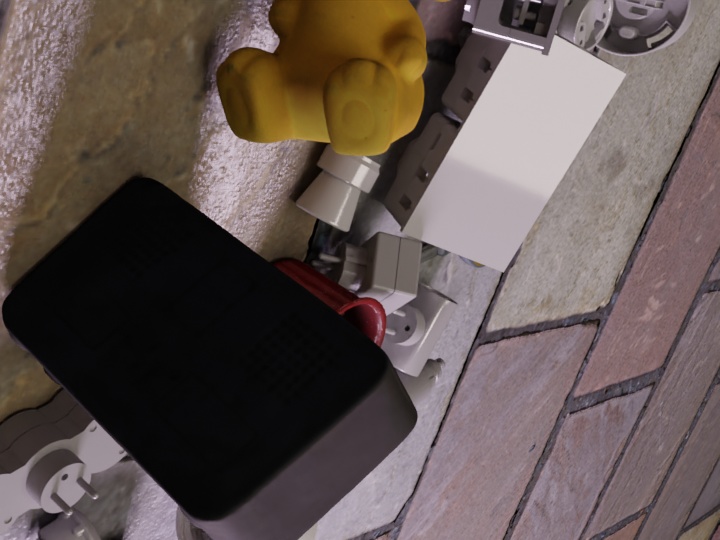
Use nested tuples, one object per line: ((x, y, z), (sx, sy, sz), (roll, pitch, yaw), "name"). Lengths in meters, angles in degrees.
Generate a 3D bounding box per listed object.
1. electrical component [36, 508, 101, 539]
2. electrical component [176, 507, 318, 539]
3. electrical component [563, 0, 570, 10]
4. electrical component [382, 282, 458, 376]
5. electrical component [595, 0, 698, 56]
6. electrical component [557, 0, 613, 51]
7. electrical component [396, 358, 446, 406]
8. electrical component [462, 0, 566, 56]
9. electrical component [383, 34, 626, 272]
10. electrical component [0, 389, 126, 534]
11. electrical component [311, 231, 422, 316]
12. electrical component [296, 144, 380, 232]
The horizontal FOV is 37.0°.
((-0.213, 0.199, 0.748), (0.062, 0.048, 0.048), (-31, 140, -27), "electrical component")
((-0.094, 0.194, 0.851), (0.108, 0.108, 0.060), (-51, 142, -11), "electrical component")
((0.155, -0.233, 0.881), (0.081, 0.043, 0.043), (-55, 148, -5), "electrical component")
((0.044, 0.051, 0.974), (0.079, 0.043, 0.077), (21, 100, -58), "electrical component")
((0.247, -0.240, 0.956), (0.064, 0.099, 0.099), (-17, 130, -55), "electrical component")
((0.183, -0.221, 0.926), (0.055, 0.047, 0.055), (-34, 142, -32), "electrical component")
((0.053, 0.107, 1.038), (0.078, 0.040, 0.040), (-29, 138, -38), "electrical component")
((0.119, -0.228, 0.748), (0.186, 0.060, 0.105), (-67, 172, -64), "electrical component")
((0.110, -0.105, 0.861), (0.105, 0.060, 0.186), (20, 110, -29), "electrical component")
((-0.196, 0.128, 0.680), (0.138, 0.074, 0.052), (-30, 139, -37), "electrical component")
((0.000, 0.000, 0.853), (0.066, 0.077, 0.047), (142, -42, -63), "electrical component")
((-0.015, -0.062, 0.793), (0.045, 0.045, 0.055), (21, 99, -58), "electrical component")
